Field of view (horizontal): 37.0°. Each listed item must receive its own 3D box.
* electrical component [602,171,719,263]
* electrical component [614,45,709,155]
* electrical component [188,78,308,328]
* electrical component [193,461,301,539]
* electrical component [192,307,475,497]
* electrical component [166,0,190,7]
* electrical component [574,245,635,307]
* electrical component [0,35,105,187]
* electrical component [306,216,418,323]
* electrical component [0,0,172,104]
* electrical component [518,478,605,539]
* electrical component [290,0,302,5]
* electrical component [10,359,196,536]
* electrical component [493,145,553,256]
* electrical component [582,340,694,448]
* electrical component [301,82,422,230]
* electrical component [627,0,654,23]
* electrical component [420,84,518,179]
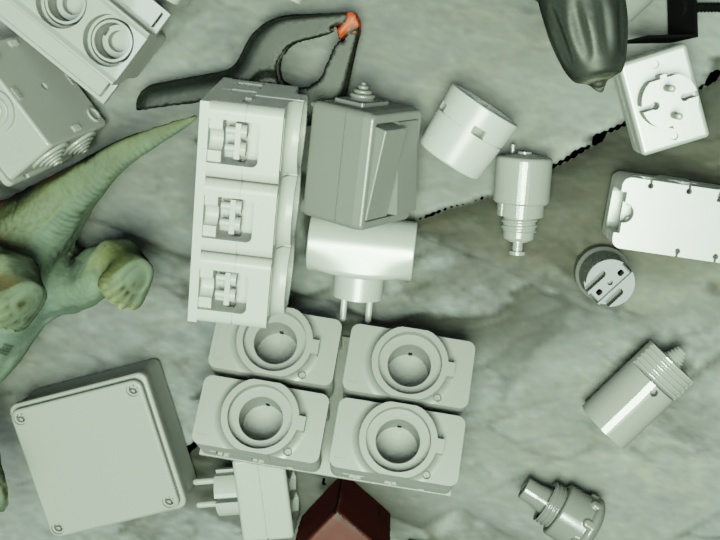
[{"bbox_3d":[0.222,-0.038,0.758,0.089,0.055,0.050,8,101,2],"label":"electrical component"},{"bbox_3d":[0.208,-0.116,0.734,0.047,0.076,0.065,-17,99,7],"label":"electrical component"},{"bbox_3d":[-0.074,-0.046,0.732,0.062,0.089,0.150,7,110,1],"label":"electrical component"},{"bbox_3d":[-0.089,0.168,0.825,0.077,0.047,0.065,-5,100,5],"label":"electrical component"},{"bbox_3d":[-0.017,0.092,0.776,0.186,0.060,0.105,9,72,2],"label":"electrical component"},{"bbox_3d":[-0.146,-0.236,0.748,0.095,0.053,0.059,37,101,-4],"label":"electrical component"},{"bbox_3d":[0.177,0.005,0.775,0.040,0.046,0.040,1,101,4],"label":"electrical component"},{"bbox_3d":[-0.237,-0.116,0.756,0.048,0.099,0.099,-34,97,22],"label":"electrical component"},{"bbox_3d":[0.000,0.000,0.788,0.077,0.043,0.079,6,102,3],"label":"electrical component"},{"bbox_3d":[-0.201,-0.187,0.757,0.121,0.063,0.078,39,101,-4],"label":"electrical component"},{"bbox_3d":[0.150,0.181,0.813,0.062,0.048,0.048,32,101,5],"label":"electrical component"},{"bbox_3d":[-0.063,-0.236,0.747,0.079,0.044,0.077,24,101,-1],"label":"electrical component"},{"bbox_3d":[-0.194,0.135,0.821,0.109,0.056,0.108,-15,99,7],"label":"electrical component"},{"bbox_3d":[0.116,-0.050,0.772,0.040,0.040,0.078,3,101,3],"label":"electrical component"},{"bbox_3d":[0.208,0.087,0.790,0.043,0.043,0.081,43,100,-4],"label":"electrical component"},{"bbox_3d":[0.005,-0.081,0.748,0.061,0.062,0.096,18,111,33],"label":"electrical component"},{"bbox_3d":[0.171,-0.178,0.744,0.044,0.044,0.065,35,106,-3],"label":"electrical component"},{"bbox_3d":[0.075,-0.097,0.759,0.055,0.055,0.047,33,105,-2],"label":"electrical component"}]
